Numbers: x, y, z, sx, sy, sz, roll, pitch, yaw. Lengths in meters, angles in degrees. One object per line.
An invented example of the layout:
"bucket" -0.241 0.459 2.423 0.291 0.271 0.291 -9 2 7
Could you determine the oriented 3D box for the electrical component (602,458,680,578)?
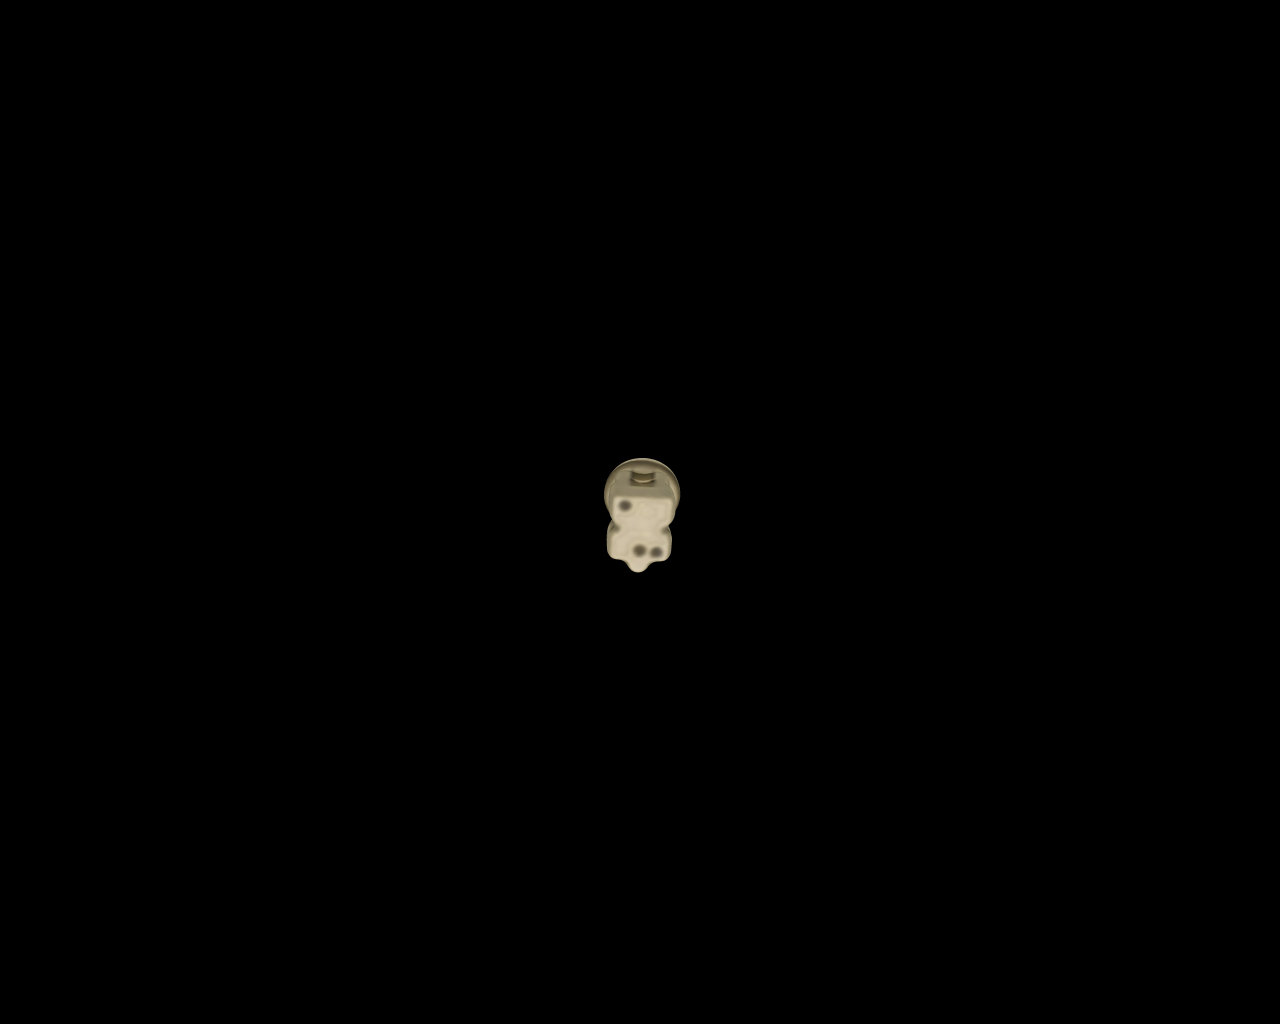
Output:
"electrical component" 0.001 -0.003 0.650 0.048 0.066 0.055 4 28 -2
